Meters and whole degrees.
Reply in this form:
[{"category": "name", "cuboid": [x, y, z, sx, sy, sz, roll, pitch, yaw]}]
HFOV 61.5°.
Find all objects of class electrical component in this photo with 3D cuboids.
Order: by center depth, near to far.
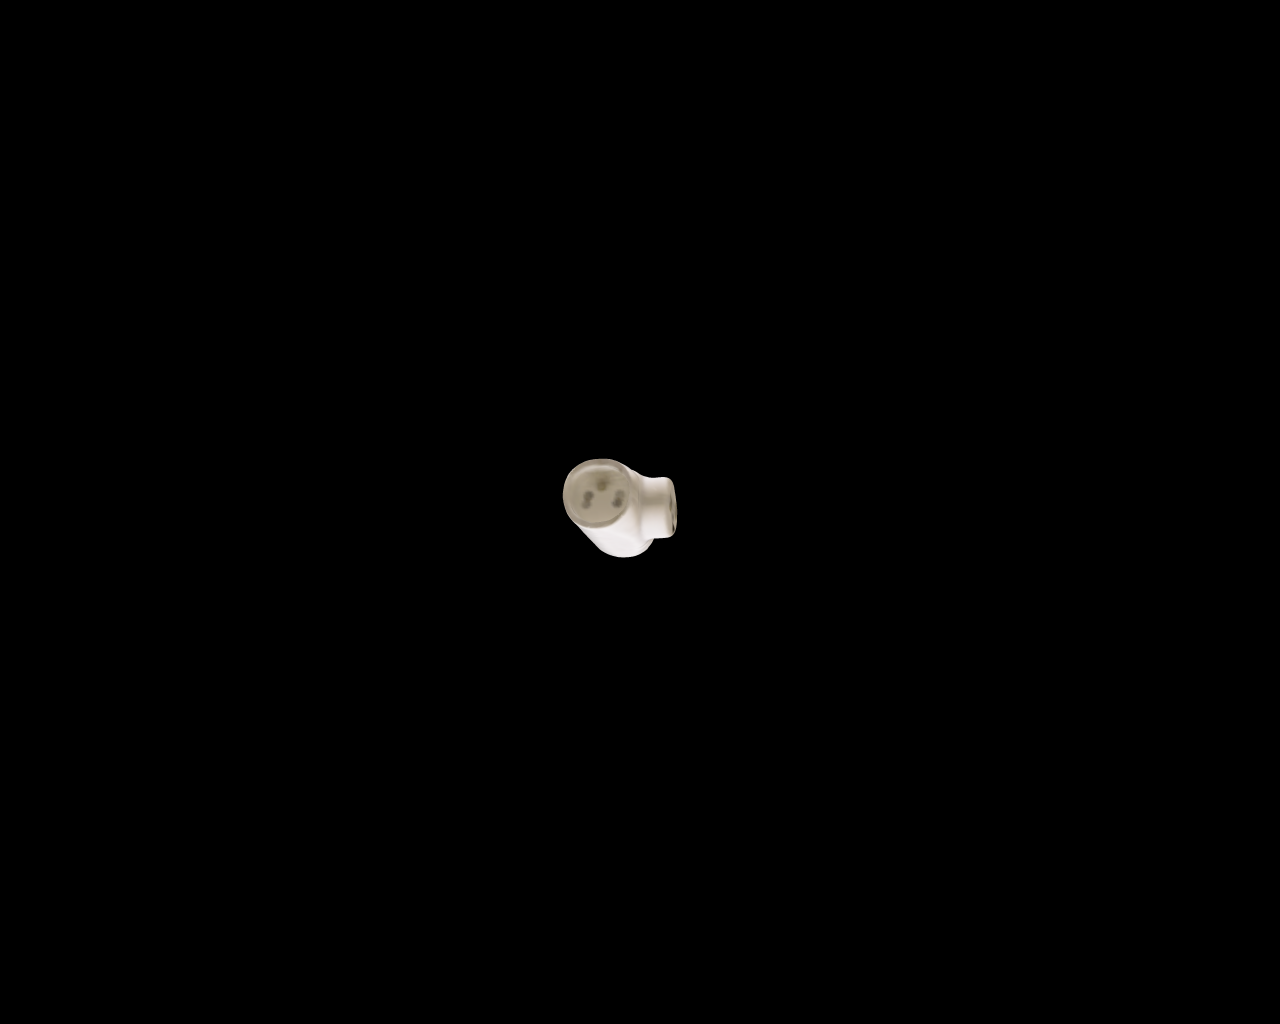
[{"category": "electrical component", "cuboid": [0.001, -0.003, 0.650, 0.079, 0.044, 0.077, -3, -16, 11]}]
